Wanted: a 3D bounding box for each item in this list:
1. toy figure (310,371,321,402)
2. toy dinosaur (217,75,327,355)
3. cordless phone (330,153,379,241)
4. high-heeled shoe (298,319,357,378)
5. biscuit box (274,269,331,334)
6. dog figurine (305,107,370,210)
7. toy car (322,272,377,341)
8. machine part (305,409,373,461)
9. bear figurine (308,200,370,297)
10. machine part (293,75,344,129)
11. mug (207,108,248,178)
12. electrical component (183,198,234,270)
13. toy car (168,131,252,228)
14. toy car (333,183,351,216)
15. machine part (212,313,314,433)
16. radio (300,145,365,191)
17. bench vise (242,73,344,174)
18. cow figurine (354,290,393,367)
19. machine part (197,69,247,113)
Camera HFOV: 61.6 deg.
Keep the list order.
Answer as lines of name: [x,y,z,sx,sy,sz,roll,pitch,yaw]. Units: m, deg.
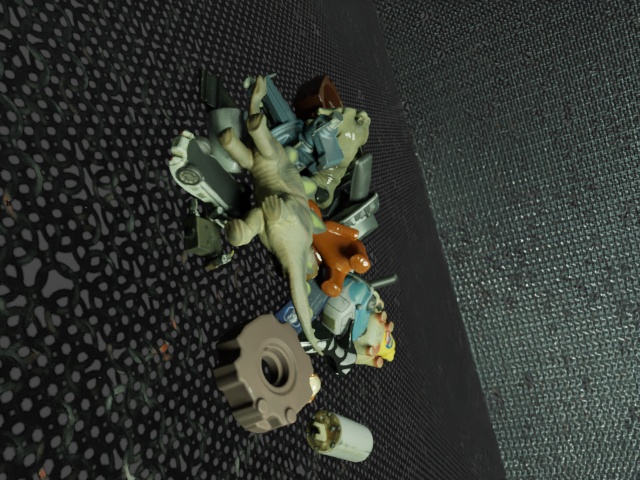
toy figure: [-0.036,0.267,0.964,0.058,0.064,0.154,35,11,20]
toy dinosaur: [-0.061,-0.039,0.879,0.198,0.105,0.471,7,74,-64]
cordless phone: [0.066,-0.085,1.137,0.146,0.089,0.184,-37,147,-32]
high-heeled shoe: [-0.005,0.235,1.091,0.248,0.086,0.145,-2,113,-49]
biscuit box: [-0.020,0.112,1.073,0.063,0.059,0.203,43,24,1]
dog figurine: [0.032,-0.160,1.097,0.172,0.121,0.190,156,-58,-68]
toy car: [0.051,0.157,1.195,0.103,0.109,0.161,-17,129,-40]
machine part: [0.041,0.384,1.050,0.243,0.079,0.079,43,38,-53]
bear figurine: [-0.002,-0.005,1.057,0.195,0.120,0.132,41,25,-16]
machine part: [0.009,-0.315,1.425,0.200,0.087,0.201,61,26,-31]
mug: [-0.151,-0.161,0.935,0.109,0.081,0.107,23,67,-68]
electrical component: [-0.168,-0.008,0.823,0.078,0.045,0.102,39,41,-59]
toy car: [-0.171,-0.088,0.858,0.201,0.056,0.073,51,39,-45]
toy car: [0.055,-0.042,1.268,0.202,0.053,0.089,-56,142,-23]
machine part: [-0.082,0.200,0.831,0.179,0.056,0.179,34,42,-37]
radio: [0.013,-0.184,1.254,0.229,0.073,0.131,-35,112,-42]
bench vise: [-0.067,-0.222,1.034,0.129,0.223,0.240,-28,86,-41]
cow figurine: [0.106,0.208,1.304,0.085,0.127,0.195,56,42,-40]
machine part: [-0.176,-0.247,0.977,0.138,0.039,0.084,38,36,-55]
